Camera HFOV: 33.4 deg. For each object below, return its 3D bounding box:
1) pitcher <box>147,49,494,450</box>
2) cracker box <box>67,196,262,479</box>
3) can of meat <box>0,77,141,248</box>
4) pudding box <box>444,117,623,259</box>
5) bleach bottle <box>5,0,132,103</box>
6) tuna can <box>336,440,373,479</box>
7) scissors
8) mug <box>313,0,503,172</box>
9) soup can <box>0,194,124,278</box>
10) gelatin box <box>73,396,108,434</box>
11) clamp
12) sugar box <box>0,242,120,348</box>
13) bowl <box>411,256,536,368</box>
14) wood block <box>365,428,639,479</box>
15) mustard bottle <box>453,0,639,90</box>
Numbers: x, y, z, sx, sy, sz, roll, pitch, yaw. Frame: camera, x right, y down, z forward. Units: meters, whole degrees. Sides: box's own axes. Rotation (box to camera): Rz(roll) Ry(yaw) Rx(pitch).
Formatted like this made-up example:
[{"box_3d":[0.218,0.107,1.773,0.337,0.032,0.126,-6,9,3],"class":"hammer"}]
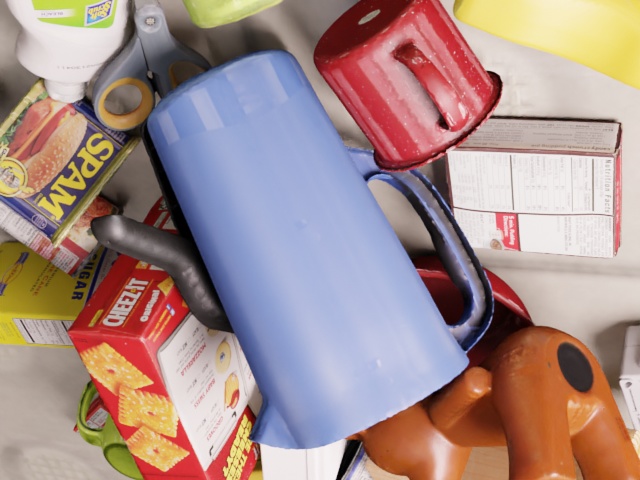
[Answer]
[{"box_3d":[-0.005,0.001,0.693,0.145,0.149,0.243,-27,88,31],"class":"pitcher"},{"box_3d":[-0.099,0.091,0.838,0.072,0.164,0.213,4,133,22],"class":"cracker box"},{"box_3d":[-0.196,-0.060,0.785,0.084,0.102,0.057,38,175,-10],"class":"can of meat"},{"box_3d":[0.141,-0.035,0.704,0.114,0.039,0.090,4,132,18],"class":"pudding box"},{"box_3d":[-0.163,-0.180,0.656,0.102,0.068,0.251,-5,146,-18],"class":"bleach bottle"},{"box_3d":[0.038,0.196,0.936,0.033,0.086,0.086,29,136,-2],"class":"tuna can"},{"box_3d":[-0.125,-0.132,0.684,0.096,0.016,0.201,-21,147,5],"class":"scissors"},{"box_3d":[0.052,-0.097,0.629,0.093,0.117,0.081,-38,115,3],"class":"mug"},{"box_3d":[-0.217,-0.026,0.846,0.102,0.068,0.069,37,135,-12],"class":"soup can"},{"box_3d":[-0.193,0.190,1.070,0.089,0.030,0.073,35,137,-12],"class":"gelatin box"},{"box_3d":[-0.086,-0.003,0.742,0.039,0.120,0.171,-12,137,31],"class":"clamp"},{"box_3d":[-0.210,0.045,0.893,0.176,0.093,0.048,-2,131,24],"class":"sugar box"},{"box_3d":[0.095,0.064,0.805,0.162,0.055,0.162,12,135,12],"class":"bowl"},{"box_3d":[0.150,0.189,0.833,0.207,0.090,0.090,5,136,46],"class":"wood block"},{"box_3d":[0.171,-0.120,0.567,0.191,0.096,0.058,22,135,2],"class":"mustard bottle"}]
